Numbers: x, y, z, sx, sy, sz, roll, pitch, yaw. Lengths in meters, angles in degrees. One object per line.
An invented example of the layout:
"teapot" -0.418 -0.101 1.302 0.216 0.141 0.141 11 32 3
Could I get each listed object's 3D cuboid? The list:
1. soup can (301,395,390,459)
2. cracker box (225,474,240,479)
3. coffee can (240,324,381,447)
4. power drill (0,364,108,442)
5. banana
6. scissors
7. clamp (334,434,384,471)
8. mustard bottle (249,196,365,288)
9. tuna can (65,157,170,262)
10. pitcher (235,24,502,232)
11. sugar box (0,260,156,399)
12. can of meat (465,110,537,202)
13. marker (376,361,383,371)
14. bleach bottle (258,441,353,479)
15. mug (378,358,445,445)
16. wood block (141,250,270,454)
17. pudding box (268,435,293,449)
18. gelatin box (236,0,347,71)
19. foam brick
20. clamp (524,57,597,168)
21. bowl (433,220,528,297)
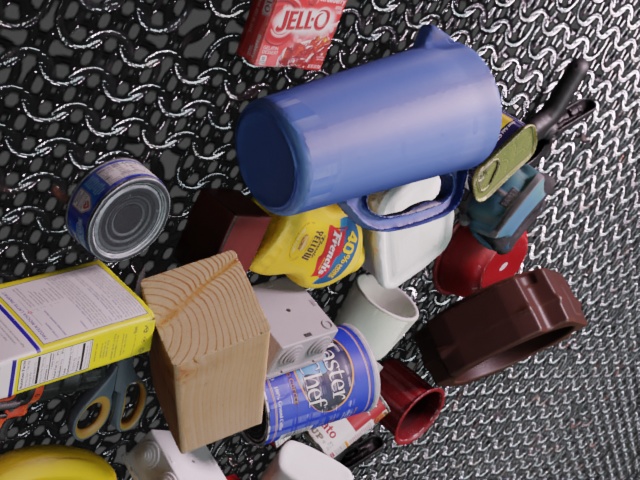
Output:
"soup can" 0.028 0.221 1.338 0.102 0.069 0.068 -38 145 -10
"cracker box" -0.181 0.376 1.238 0.213 0.072 0.164 -7 126 -46
"coffee can" -0.020 0.157 1.168 0.140 0.103 0.103 -13 132 -27
"power drill" -0.277 0.176 0.912 0.184 0.057 0.188 1 108 -43
"banana" -0.258 0.226 1.034 0.070 0.037 0.197 -41 150 23
"scissors" -0.201 0.119 1.014 0.096 0.016 0.202 -28 140 -32
"clamp" 0.006 0.318 1.442 0.210 0.036 0.164 -46 153 -3
"mustard bottle" -0.007 0.002 1.100 0.191 0.058 0.096 22 98 -57
"tuna can" -0.169 -0.024 0.898 0.086 0.034 0.086 -31 142 -29
"pitcher" 0.047 -0.093 1.006 0.242 0.149 0.145 -20 154 -34
"sugar box" -0.231 0.073 0.862 0.175 0.093 0.048 -17 133 -41
"can of meat" 0.179 -0.105 1.200 0.102 0.084 0.057 -42 147 -15
"marker" 0.036 0.206 1.387 0.121 0.020 0.020 -49 147 -4
"bleach bottle" -0.059 0.364 1.333 0.251 0.102 0.068 -60 -179 31
"mug" 0.109 0.216 1.428 0.093 0.082 0.117 -48 147 -5
"wood block" -0.107 0.110 0.995 0.090 0.090 0.206 -19 152 -16
"pudding box" -0.028 0.184 1.270 0.113 0.039 0.090 -34 144 -22
"gelatin box" -0.024 -0.187 0.923 0.089 0.030 0.073 -6 125 -49
"foam brick" -0.092 -0.003 0.997 0.051 0.053 0.078 -1 124 -50
"clamp" 0.282 -0.148 1.329 0.171 0.039 0.120 -44 145 -11
"bowl" 0.222 0.019 1.403 0.161 0.055 0.162 -31 142 -28
